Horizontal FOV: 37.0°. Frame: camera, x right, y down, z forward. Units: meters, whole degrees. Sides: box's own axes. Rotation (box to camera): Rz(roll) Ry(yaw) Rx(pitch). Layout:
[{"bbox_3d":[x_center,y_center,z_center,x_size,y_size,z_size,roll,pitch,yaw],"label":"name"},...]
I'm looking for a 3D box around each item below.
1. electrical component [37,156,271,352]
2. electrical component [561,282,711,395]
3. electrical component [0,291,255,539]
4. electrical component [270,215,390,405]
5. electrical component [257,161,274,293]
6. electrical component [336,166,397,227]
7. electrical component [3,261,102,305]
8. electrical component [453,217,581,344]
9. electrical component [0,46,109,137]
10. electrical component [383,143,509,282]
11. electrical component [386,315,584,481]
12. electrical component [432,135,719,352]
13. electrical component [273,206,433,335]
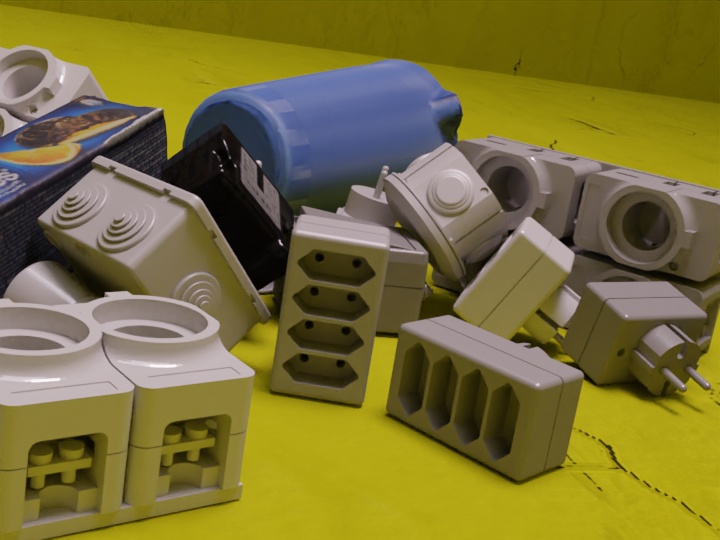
[{"bbox_3d":[-0.104,-0.001,0.538,0.100,0.099,0.048,23,61,41],"label":"electrical component"},{"bbox_3d":[0.168,0.046,0.617,0.066,0.047,0.076,0,31,-30],"label":"electrical component"},{"bbox_3d":[-0.126,0.050,0.399,0.150,0.061,0.089,-3,20,-38],"label":"electrical component"},{"bbox_3d":[-0.014,0.014,0.552,0.047,0.083,0.075,9,15,0],"label":"electrical component"},{"bbox_3d":[-0.075,-0.034,0.698,0.044,0.079,0.077,-2,19,-35],"label":"electrical component"},{"bbox_3d":[0.005,-0.033,0.740,0.044,0.079,0.077,18,16,-1],"label":"electrical component"},{"bbox_3d":[-0.136,0.027,0.518,0.065,0.044,0.044,24,21,30],"label":"electrical component"},{"bbox_3d":[0.109,0.019,0.657,0.077,0.065,0.047,40,20,2],"label":"electrical component"},{"bbox_3d":[-0.283,-0.109,0.770,0.186,0.105,0.060,16,-26,23],"label":"electrical component"},{"bbox_3d":[0.055,-0.037,0.686,0.051,0.080,0.080,-35,24,-3],"label":"electrical component"},{"bbox_3d":[0.070,0.056,0.519,0.083,0.047,0.076,23,21,40],"label":"electrical component"},{"bbox_3d":[0.146,-0.018,0.718,0.186,0.105,0.060,18,18,30],"label":"electrical component"},{"bbox_3d":[0.000,0.000,0.653,0.096,0.061,0.061,6,16,-13],"label":"electrical component"}]
